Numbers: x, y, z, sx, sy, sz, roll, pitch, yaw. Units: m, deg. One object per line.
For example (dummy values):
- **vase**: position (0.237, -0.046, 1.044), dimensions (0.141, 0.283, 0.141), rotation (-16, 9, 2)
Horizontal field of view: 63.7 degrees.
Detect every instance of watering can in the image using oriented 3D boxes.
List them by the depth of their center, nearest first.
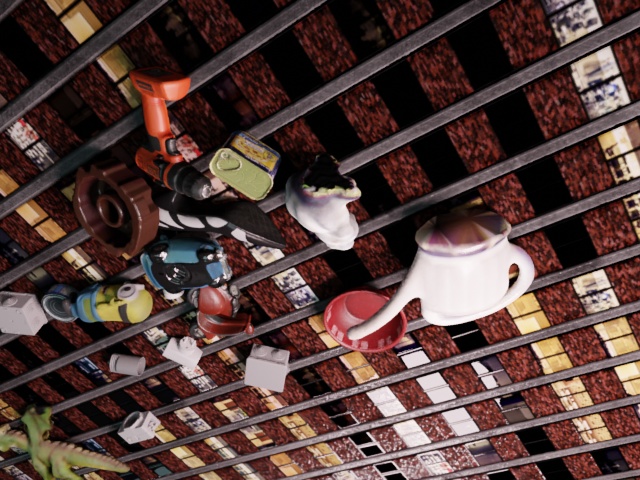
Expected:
- **watering can**: position (0.204, 0.067, 0.885), dimensions (0.348, 0.106, 0.219), rotation (-13, 123, -3)

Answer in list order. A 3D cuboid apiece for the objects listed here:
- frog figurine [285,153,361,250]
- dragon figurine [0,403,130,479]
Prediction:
- **frog figurine**: position (0.003, -0.044, 0.865), dimensions (0.139, 0.124, 0.155), rotation (34, 140, 27)
- **dragon figurine**: position (-0.726, 0.551, 1.403), dimensions (0.409, 0.124, 0.239), rotation (-13, 112, 17)
